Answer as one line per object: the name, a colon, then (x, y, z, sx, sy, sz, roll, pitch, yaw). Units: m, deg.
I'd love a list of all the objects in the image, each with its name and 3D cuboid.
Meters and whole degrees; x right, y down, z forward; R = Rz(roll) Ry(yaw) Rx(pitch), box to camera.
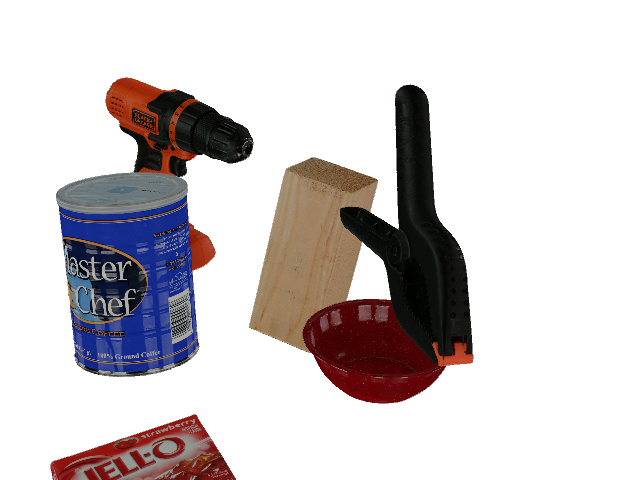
power drill: (-0.147, -0.064, 1.116, 0.185, 0.188, 0.057, 26, 36, 31)
clamp: (0.073, -0.003, 0.816, 0.036, 0.210, 0.165, -3, -42, -21)
coffee can: (-0.153, 0.025, 0.860, 0.103, 0.140, 0.103, -2, 17, 0)
wood block: (-0.009, 0.016, 1.287, 0.090, 0.206, 0.090, 21, 21, 17)
bowl: (0.061, 0.121, 1.102, 0.162, 0.055, 0.162, 2, 25, -1)
gelatin box: (-0.096, 0.137, 0.586, 0.089, 0.030, 0.073, -15, 28, -20)
